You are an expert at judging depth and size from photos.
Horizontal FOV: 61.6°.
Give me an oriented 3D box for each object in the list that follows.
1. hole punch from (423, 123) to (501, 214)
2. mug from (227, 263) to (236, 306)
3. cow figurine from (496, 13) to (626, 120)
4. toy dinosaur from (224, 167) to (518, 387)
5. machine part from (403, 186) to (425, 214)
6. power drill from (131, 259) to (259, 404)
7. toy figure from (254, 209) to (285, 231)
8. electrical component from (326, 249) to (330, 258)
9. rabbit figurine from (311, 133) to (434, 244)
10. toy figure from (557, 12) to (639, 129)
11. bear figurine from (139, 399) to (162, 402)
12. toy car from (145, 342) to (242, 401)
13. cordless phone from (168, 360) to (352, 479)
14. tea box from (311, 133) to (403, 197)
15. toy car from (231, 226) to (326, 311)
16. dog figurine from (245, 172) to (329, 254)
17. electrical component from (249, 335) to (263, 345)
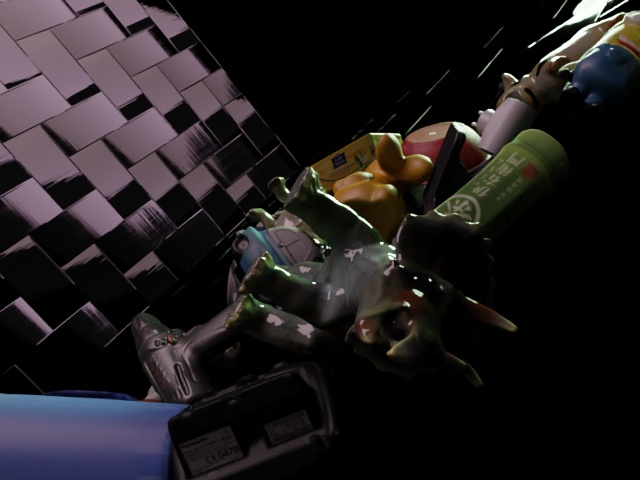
[{"bbox_3d":[0.190,-0.079,0.696,0.142,0.092,0.115,-74,6,-68],"label":"hole punch"},{"bbox_3d":[-0.095,0.081,0.885,0.107,0.080,0.110,2,17,0],"label":"mug"},{"bbox_3d":[0.344,-0.238,0.783,0.195,0.085,0.127,-36,11,6],"label":"cow figurine"},{"bbox_3d":[0.023,0.062,0.496,0.131,0.192,0.404,-61,2,-20],"label":"toy dinosaur"},{"bbox_3d":[0.103,-0.055,0.915,0.179,0.056,0.179,-37,12,9],"label":"machine part"},{"bbox_3d":[-0.168,0.123,0.757,0.207,0.085,0.232,-38,44,-3],"label":"power drill"},{"bbox_3d":[-0.062,-0.032,0.986,0.154,0.057,0.064,-39,50,-9],"label":"toy figure"},{"bbox_3d":[0.049,0.050,0.664,0.119,0.047,0.075,6,39,32],"label":"electrical component"},{"bbox_3d":[0.079,-0.071,0.755,0.173,0.122,0.162,-52,-7,-51],"label":"rabbit figurine"},{"bbox_3d":[0.349,-0.205,0.648,0.180,0.082,0.089,-45,14,-16],"label":"toy figure"},{"bbox_3d":[-0.263,0.262,0.672,0.120,0.131,0.196,8,44,34],"label":"bear figurine"},{"bbox_3d":[-0.203,0.214,0.829,0.202,0.056,0.073,-35,12,19],"label":"toy car"},{"bbox_3d":[-0.050,0.153,0.489,0.147,0.088,0.184,-22,2,2],"label":"cordless phone"},{"bbox_3d":[0.072,-0.140,1.025,0.098,0.068,0.170,-11,-7,-44],"label":"tea box"},{"bbox_3d":[-0.043,0.037,0.737,0.103,0.162,0.109,-37,-31,3],"label":"toy car"},{"bbox_3d":[-0.005,0.000,0.866,0.172,0.191,0.121,-16,-28,-41],"label":"dog figurine"},{"bbox_3d":[-0.064,0.116,0.813,0.102,0.045,0.078,-44,40,-12],"label":"electrical component"}]
